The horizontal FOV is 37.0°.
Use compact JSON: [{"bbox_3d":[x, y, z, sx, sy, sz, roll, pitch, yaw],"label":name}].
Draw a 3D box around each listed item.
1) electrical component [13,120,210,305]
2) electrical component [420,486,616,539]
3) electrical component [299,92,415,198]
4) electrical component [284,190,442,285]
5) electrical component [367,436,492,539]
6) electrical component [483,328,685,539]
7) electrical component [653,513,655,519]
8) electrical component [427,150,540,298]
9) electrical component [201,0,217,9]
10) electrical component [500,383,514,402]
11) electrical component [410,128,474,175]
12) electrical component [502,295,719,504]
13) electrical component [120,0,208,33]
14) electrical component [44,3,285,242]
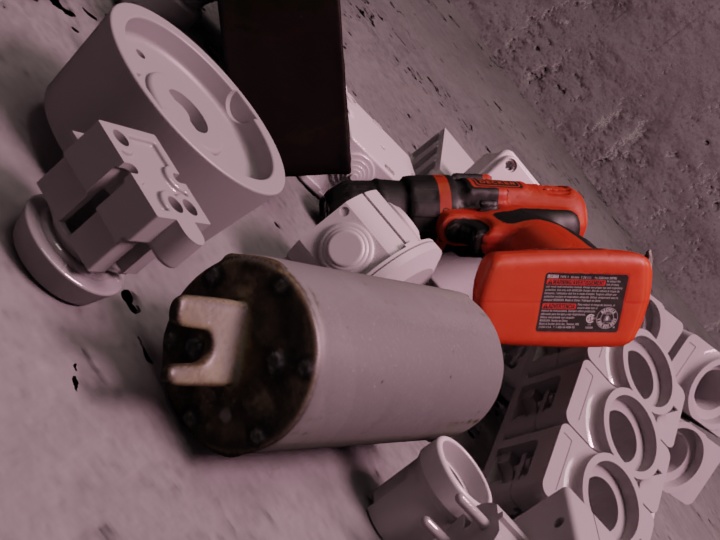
[{"bbox_3d":[-0.096,-0.019,0.405,0.066,0.055,0.048,56,17,15],"label":"electrical component"},{"bbox_3d":[0.058,0.126,0.463,0.075,0.083,0.047,47,18,-15],"label":"electrical component"},{"bbox_3d":[-0.001,-0.075,0.776,0.100,0.048,0.099,42,20,-29],"label":"electrical component"},{"bbox_3d":[0.000,0.000,0.577,0.051,0.080,0.080,51,16,13],"label":"electrical component"},{"bbox_3d":[0.032,0.106,0.499,0.040,0.046,0.040,46,18,-20],"label":"electrical component"},{"bbox_3d":[0.138,0.104,0.644,0.089,0.062,0.150,46,46,-18],"label":"electrical component"},{"bbox_3d":[0.176,0.162,0.763,0.055,0.045,0.045,43,19,-27],"label":"electrical component"},{"bbox_3d":[0.097,-0.014,0.789,0.108,0.109,0.056,49,-5,-11],"label":"electrical component"},{"bbox_3d":[-0.131,-0.231,0.755,0.099,0.048,0.099,45,19,-23],"label":"electrical component"},{"bbox_3d":[0.142,0.076,0.841,0.100,0.048,0.099,42,20,-30],"label":"electrical component"},{"bbox_3d":[0.072,-0.050,0.894,0.089,0.062,0.150,49,17,-11],"label":"electrical component"},{"bbox_3d":[0.194,0.079,0.772,0.186,0.105,0.060,34,0,-25],"label":"electrical component"},{"bbox_3d":[-0.112,-0.171,0.658,0.048,0.062,0.048,46,18,-19],"label":"electrical component"},{"bbox_3d":[-0.092,-0.059,0.487,0.108,0.060,0.108,46,18,-20],"label":"electrical component"}]
